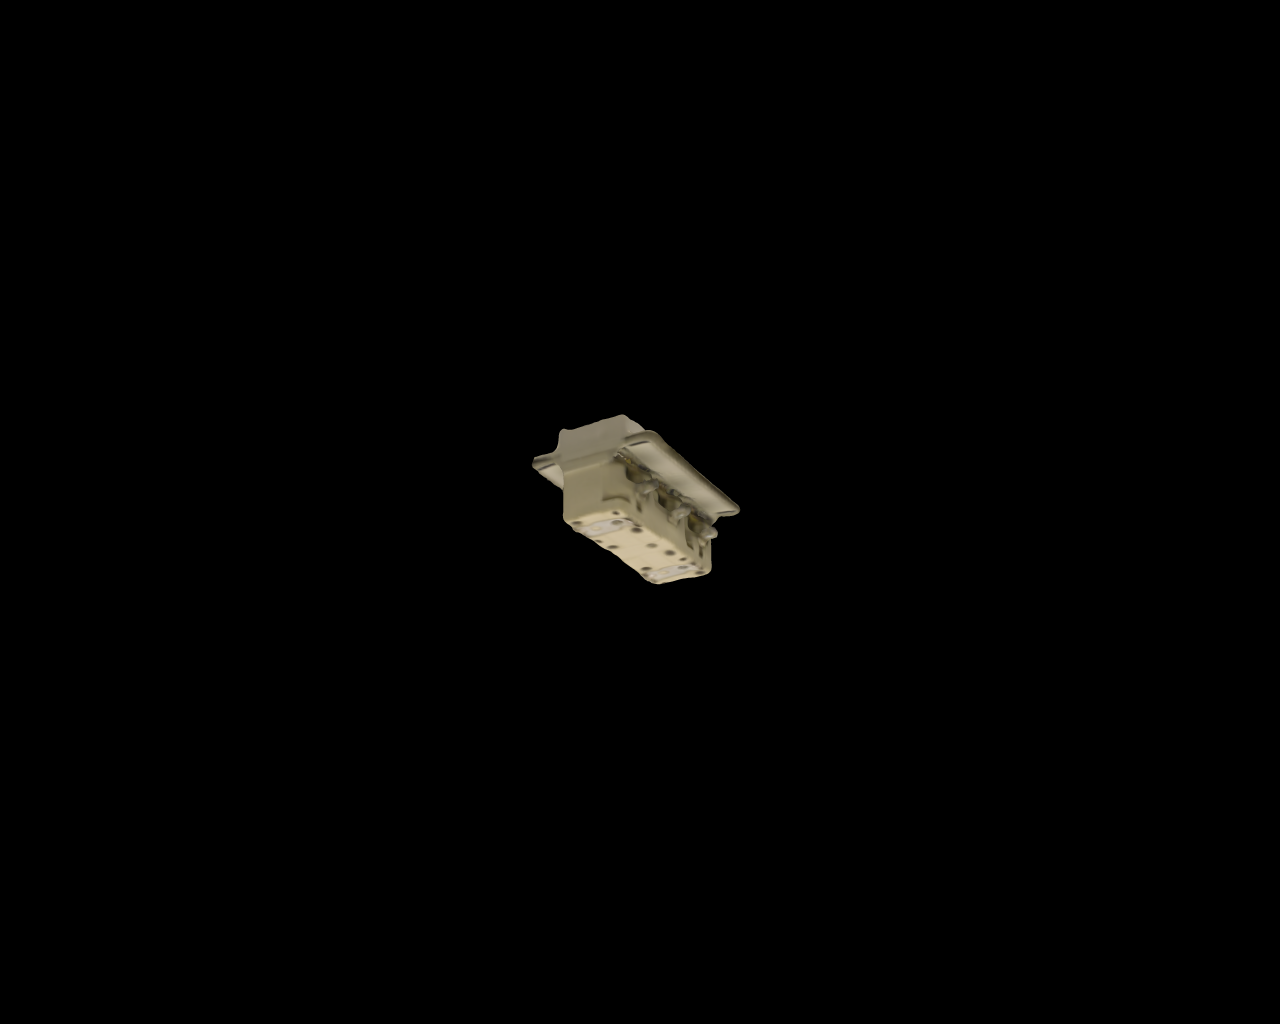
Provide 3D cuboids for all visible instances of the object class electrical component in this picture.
[{"bbox_3d":[0.001,-0.003,0.650,0.078,0.063,0.121,-12,-27,25],"label":"electrical component"}]
